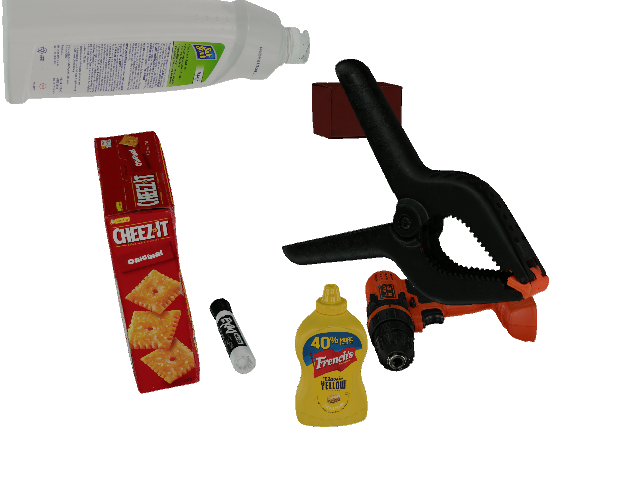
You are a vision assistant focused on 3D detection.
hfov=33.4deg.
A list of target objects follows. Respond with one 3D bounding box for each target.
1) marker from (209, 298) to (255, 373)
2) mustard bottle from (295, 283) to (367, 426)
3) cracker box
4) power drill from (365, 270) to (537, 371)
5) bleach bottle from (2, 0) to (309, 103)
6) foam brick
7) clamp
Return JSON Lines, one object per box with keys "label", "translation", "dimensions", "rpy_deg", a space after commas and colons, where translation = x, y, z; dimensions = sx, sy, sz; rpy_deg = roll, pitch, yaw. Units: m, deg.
{"label": "marker", "translation": [-0.076, 0.079, 0.912], "dimensions": [0.020, 0.020, 0.121], "rpy_deg": [0, 19, -16]}
{"label": "mustard bottle", "translation": [0.015, 0.150, 1.417], "dimensions": [0.096, 0.192, 0.058], "rpy_deg": [-2, 17, -5]}
{"label": "cracker box", "translation": [-0.176, 0.020, 1.086], "dimensions": [0.072, 0.214, 0.164], "rpy_deg": [-10, 34, -10]}
{"label": "power drill", "translation": [0.145, 0.085, 1.208], "dimensions": [0.187, 0.057, 0.184], "rpy_deg": [-3, 27, -1]}
{"label": "bleach bottle", "translation": [-0.135, -0.161, 0.894], "dimensions": [0.250, 0.068, 0.103], "rpy_deg": [-1, -27, -16]}
{"label": "foam brick", "translation": [0.036, -0.129, 1.056], "dimensions": [0.078, 0.051, 0.053], "rpy_deg": [-4, 14, -20]}
{"label": "clamp", "translation": [0.067, -0.026, 0.745], "dimensions": [0.210, 0.165, 0.036], "rpy_deg": [25, 26, 33]}
